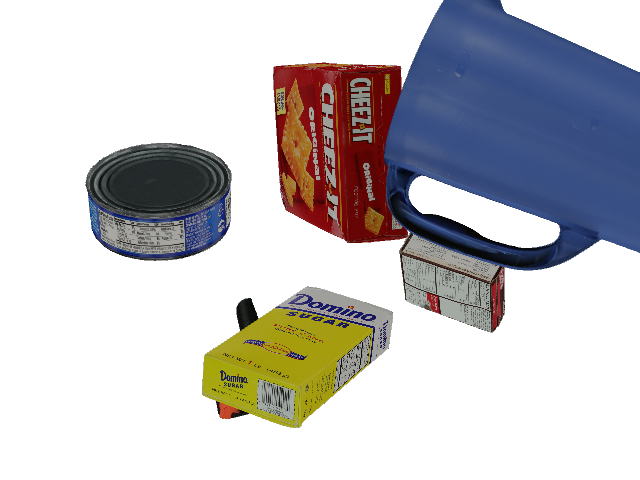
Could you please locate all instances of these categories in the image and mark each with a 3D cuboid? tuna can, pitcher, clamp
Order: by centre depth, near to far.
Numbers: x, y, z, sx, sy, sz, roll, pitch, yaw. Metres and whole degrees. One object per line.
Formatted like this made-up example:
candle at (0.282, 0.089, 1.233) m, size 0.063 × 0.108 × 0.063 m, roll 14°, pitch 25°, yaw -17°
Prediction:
tuna can at (-0.096, -0.024, 0.639) m, size 0.086 × 0.034 × 0.086 m, roll 1°, pitch 33°, yaw -1°
pitcher at (0.170, -0.062, 0.747) m, size 0.243 × 0.149 × 0.144 m, roll 24°, pitch 48°, yaw 10°
clamp at (-0.044, 0.131, 1.140) m, size 0.165 × 0.036 × 0.209 m, roll 13°, pitch 25°, yaw 12°

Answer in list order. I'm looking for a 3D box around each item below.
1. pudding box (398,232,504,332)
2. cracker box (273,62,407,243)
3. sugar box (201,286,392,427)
pudding box at (0.145, 0.045, 1.167) m, size 0.114 × 0.039 × 0.090 m, roll 18°, pitch -37°, yaw 24°
cracker box at (0.015, -0.096, 1.084) m, size 0.072 × 0.164 × 0.214 m, roll -7°, pitch 12°, yaw -17°
sugar box at (-0.015, 0.095, 0.921) m, size 0.093 × 0.048 × 0.176 m, roll 16°, pitch 26°, yaw 24°
